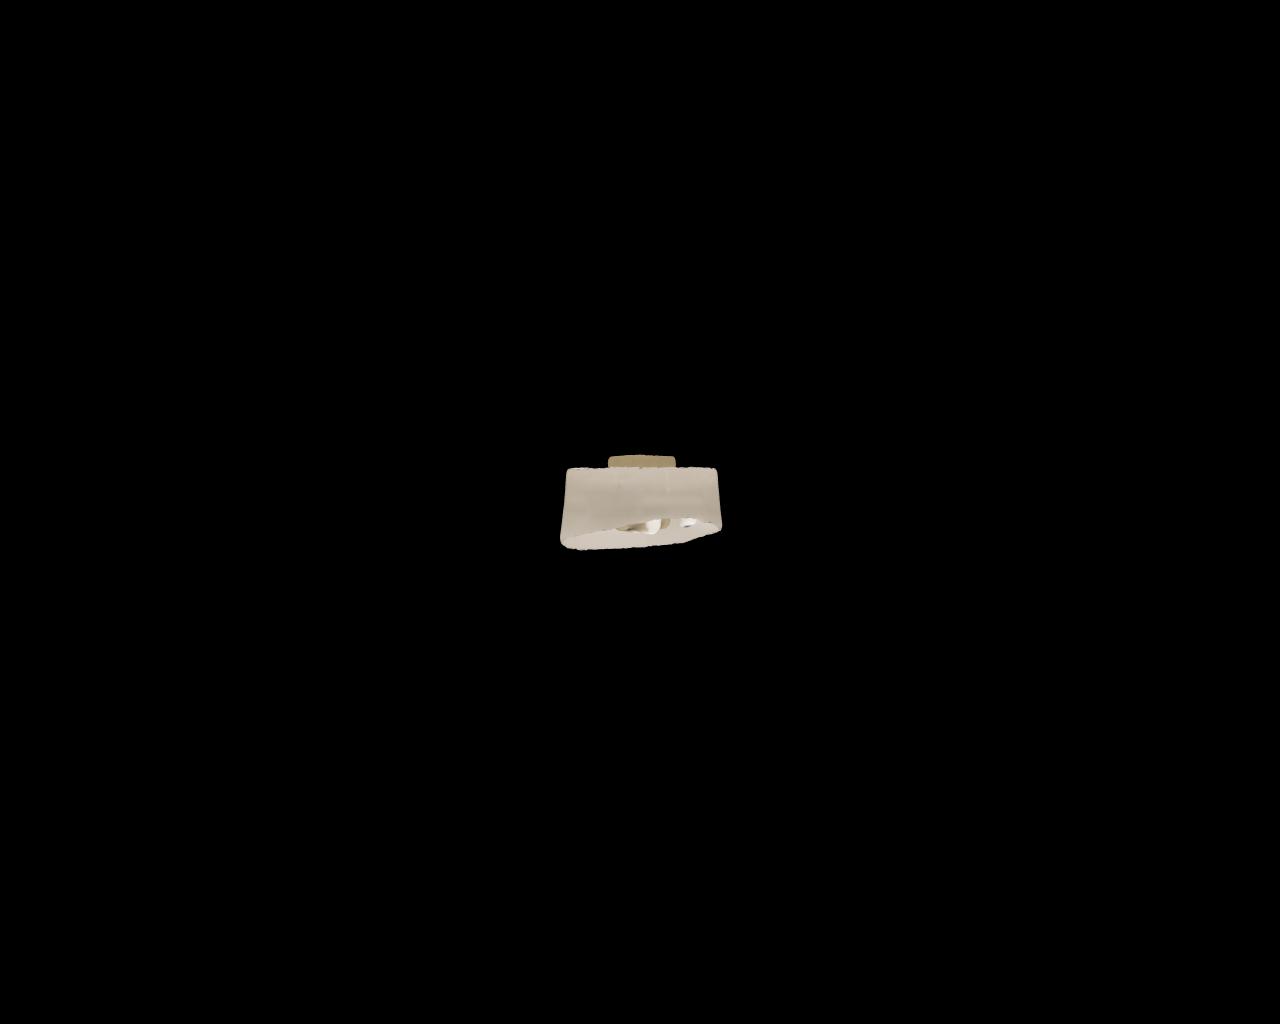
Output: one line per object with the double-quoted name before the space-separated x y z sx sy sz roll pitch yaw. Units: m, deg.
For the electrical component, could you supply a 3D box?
"electrical component" 0.001 -0.003 0.650 0.099 0.064 0.099 0 2 0
